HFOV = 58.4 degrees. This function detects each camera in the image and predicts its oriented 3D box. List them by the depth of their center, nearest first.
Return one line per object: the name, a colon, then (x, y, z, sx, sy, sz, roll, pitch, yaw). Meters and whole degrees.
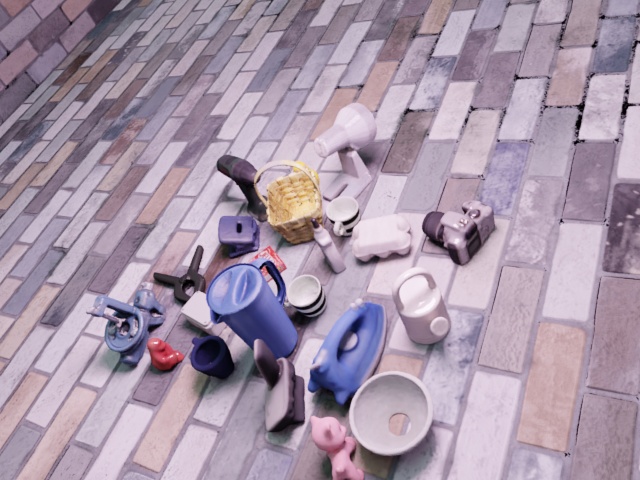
camera: (0.318, -0.038, 1.351, 0.136, 0.101, 0.143, 27, 66, 40)

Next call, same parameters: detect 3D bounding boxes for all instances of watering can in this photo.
watering can: (0.210, 0.131, 1.188, 0.172, 0.195, 0.101, 27, 67, 40)

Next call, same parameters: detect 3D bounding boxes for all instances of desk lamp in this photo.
desk lamp: (0.072, -0.237, 1.565, 0.117, 0.214, 0.203, 23, 64, 39)

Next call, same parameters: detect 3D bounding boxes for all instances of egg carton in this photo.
egg carton: (0.153, -0.005, 1.424, 0.150, 0.070, 0.107, -12, 47, 16)

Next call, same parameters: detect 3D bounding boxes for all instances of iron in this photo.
iron: (0.060, 0.212, 1.227, 0.118, 0.142, 0.259, 13, 58, 34)

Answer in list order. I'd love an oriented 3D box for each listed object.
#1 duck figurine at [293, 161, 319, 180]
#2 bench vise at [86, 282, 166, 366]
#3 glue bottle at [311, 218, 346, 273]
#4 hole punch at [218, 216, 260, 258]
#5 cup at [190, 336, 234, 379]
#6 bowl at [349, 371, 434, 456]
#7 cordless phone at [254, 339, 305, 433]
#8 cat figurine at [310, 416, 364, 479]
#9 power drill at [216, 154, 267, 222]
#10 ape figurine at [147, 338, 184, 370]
duck figurine: (-0.052, -0.196, 1.680, 0.077, 0.086, 0.104, -30, 45, -2)
bench vise: (-0.505, 0.187, 1.466, 0.121, 0.220, 0.207, -15, 47, 14)
glue bottle: (0.013, 0.005, 1.409, 0.037, 0.174, 0.078, -32, 45, -3)
hole punch: (-0.226, -0.022, 1.607, 0.101, 0.091, 0.108, -17, 46, 11)
cup: (-0.252, 0.280, 1.351, 0.117, 0.095, 0.092, 28, 68, 40)
bowl: (0.145, 0.347, 1.114, 0.167, 0.075, 0.167, -13, 47, 15)
cordless phone: (-0.103, 0.303, 1.195, 0.094, 0.185, 0.147, -19, 46, 10)
cat figurine: (0.026, 0.397, 1.097, 0.067, 0.118, 0.127, -24, 45, 5)
power drill: (-0.200, -0.154, 1.627, 0.076, 0.209, 0.228, -43, 47, -14)
ape figurine: (-0.395, 0.277, 1.425, 0.076, 0.092, 0.077, -28, 45, 0)
